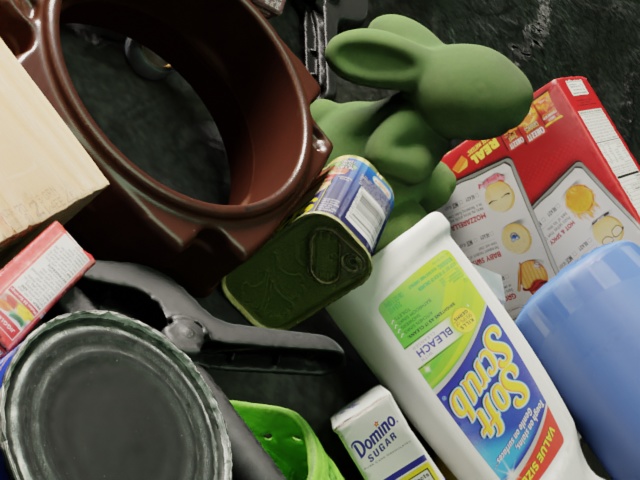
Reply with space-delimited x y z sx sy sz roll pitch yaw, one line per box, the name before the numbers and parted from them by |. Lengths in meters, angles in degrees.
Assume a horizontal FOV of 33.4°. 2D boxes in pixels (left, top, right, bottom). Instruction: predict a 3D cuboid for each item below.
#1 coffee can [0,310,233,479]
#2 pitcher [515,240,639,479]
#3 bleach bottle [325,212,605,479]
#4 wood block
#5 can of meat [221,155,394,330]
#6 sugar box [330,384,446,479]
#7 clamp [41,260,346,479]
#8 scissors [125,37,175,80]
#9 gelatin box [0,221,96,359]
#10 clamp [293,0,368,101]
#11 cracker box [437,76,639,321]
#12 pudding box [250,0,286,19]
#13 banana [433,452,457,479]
coffee can | -0.119 0.104 0.434 0.102 0.141 0.103 30 43 -32
pitcher | 0.243 0.123 0.707 0.144 0.149 0.243 -24 65 -27
bleach bottle | 0.116 0.109 0.699 0.102 0.068 0.251 -36 82 -17
wood block | -0.212 -0.074 0.513 0.206 0.091 0.090 53 34 -2
can of meat | -0.004 0.001 0.686 0.057 0.102 0.083 47 34 -13
sugar box | 0.069 0.174 0.646 0.176 0.048 0.093 55 -3 4
clamp | -0.070 0.066 0.538 0.171 0.039 0.120 22 33 -9
scissors | -0.122 -0.195 0.780 0.096 0.016 0.201 33 40 -28
gelatin box | -0.153 0.039 0.491 0.030 0.089 0.073 47 36 -10
clamp | -0.013 -0.217 0.903 0.164 0.036 0.209 53 35 -15
cracker box | 0.191 0.001 0.859 0.071 0.164 0.214 -17 75 -51
pudding box | -0.057 -0.232 0.790 0.089 0.039 0.113 23 76 -31
banana | 0.125 0.213 0.720 0.069 0.037 0.198 -14 74 -51
